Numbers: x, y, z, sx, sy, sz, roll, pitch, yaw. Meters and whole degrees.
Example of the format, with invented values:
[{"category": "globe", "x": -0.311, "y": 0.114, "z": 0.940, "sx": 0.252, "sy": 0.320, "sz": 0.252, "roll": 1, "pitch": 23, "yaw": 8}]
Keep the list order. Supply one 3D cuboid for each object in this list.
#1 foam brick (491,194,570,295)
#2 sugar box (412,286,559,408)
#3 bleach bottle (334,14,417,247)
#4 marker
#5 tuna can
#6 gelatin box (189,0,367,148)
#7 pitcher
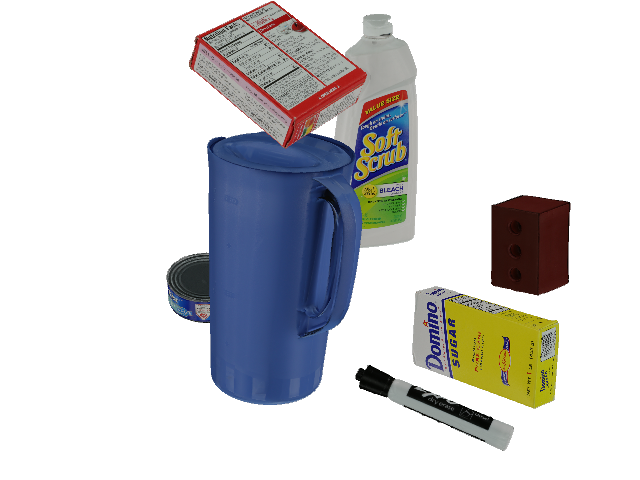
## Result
[{"category": "foam brick", "x": 0.188, "y": 0.003, "z": 0.956, "sx": 0.053, "sy": 0.078, "sz": 0.051, "roll": 12, "pitch": 22, "yaw": 43}, {"category": "sugar box", "x": 0.182, "y": 0.117, "z": 1.199, "sx": 0.177, "sy": 0.093, "sz": 0.048, "roll": 14, "pitch": 18, "yaw": 43}, {"category": "bleach bottle", "x": 0.055, "y": -0.118, "z": 1.163, "sx": 0.102, "sy": 0.251, "sz": 0.068, "roll": -6, "pitch": 26, "yaw": -9}, {"category": "marker", "x": 0.081, "y": 0.121, "z": 0.779, "sx": 0.121, "sy": 0.020, "sz": 0.020, "roll": 22, "pitch": 7, "yaw": 17}, {"category": "tuna can", "x": -0.126, "y": 0.052, "z": 1.176, "sx": 0.086, "sy": 0.034, "sz": 0.086, "roll": 2, "pitch": 36, "yaw": -2}, {"category": "gelatin box", "x": -0.027, "y": -0.108, "z": 0.682, "sx": 0.089, "sy": 0.030, "sz": 0.073, "roll": 40, "pitch": 50, "yaw": 16}, {"category": "pitcher", "x": -0.037, "y": 0.028, "z": 0.982, "sx": 0.145, "sy": 0.243, "sz": 0.149, "roll": 6, "pitch": 21, "yaw": 3}]
